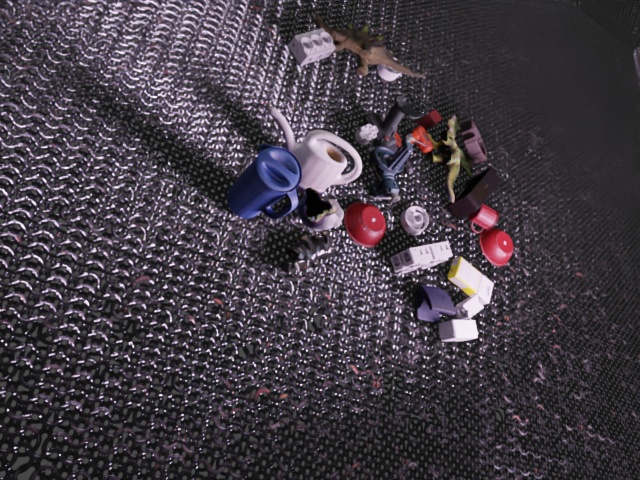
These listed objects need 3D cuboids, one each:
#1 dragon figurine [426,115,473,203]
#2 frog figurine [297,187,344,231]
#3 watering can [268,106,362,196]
[{"bbox_3d":[0.538,-0.315,2.032,0.242,0.417,0.120,10,-25,-38],"label":"dragon figurine"},{"bbox_3d":[0.005,-0.080,1.582,0.138,0.124,0.158,16,-10,17],"label":"frog figurine"},{"bbox_3d":[-0.044,-0.254,1.555,0.345,0.106,0.220,26,-51,-20],"label":"watering can"}]
